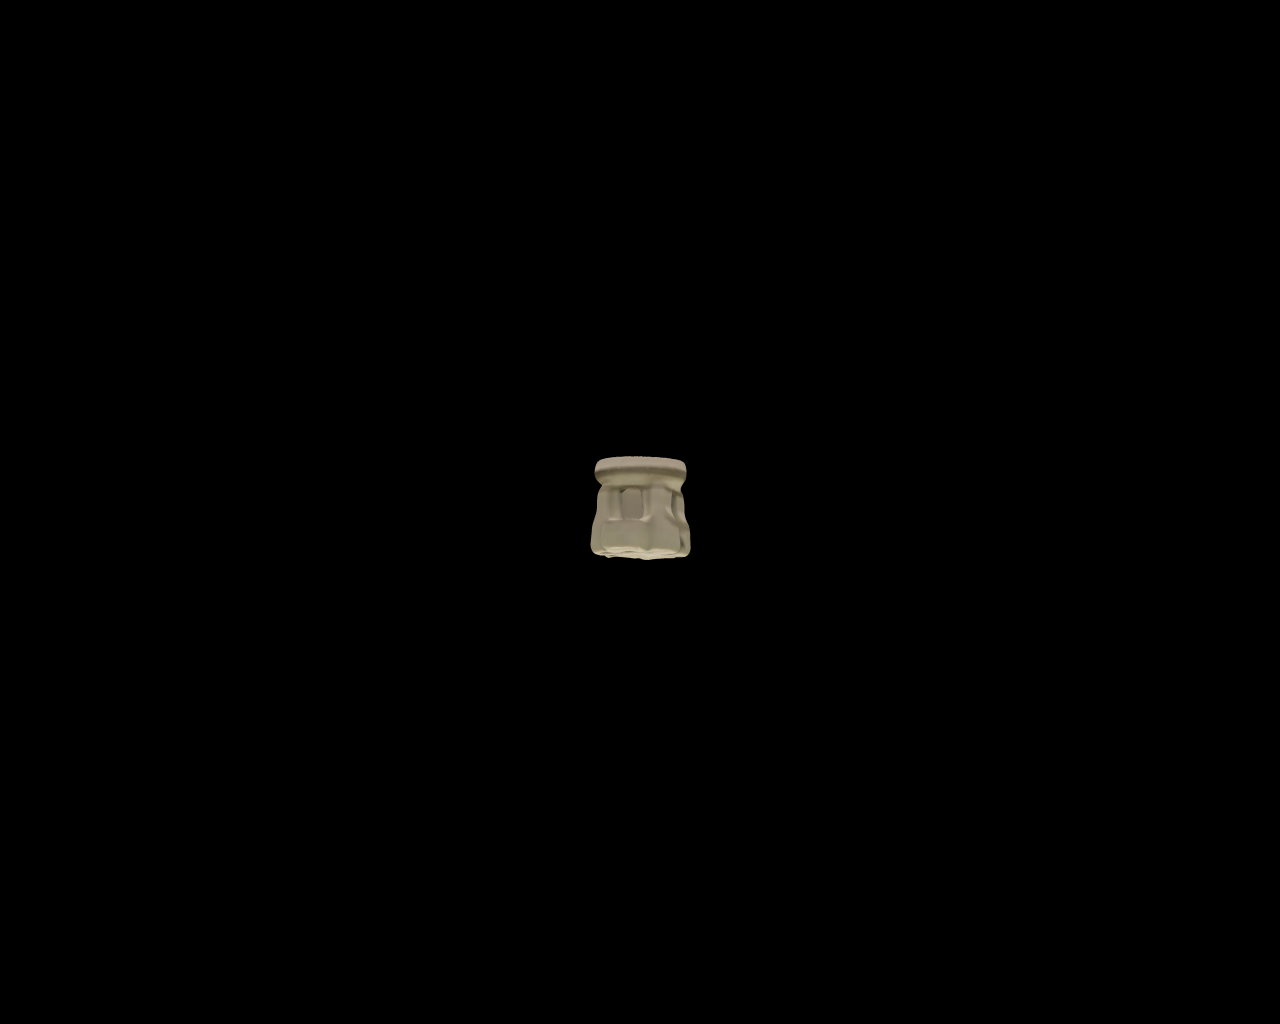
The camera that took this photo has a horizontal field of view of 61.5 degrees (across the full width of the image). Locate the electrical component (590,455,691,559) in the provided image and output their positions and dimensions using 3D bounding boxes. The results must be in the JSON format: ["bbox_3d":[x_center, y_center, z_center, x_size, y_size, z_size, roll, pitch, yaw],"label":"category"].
[{"bbox_3d":[0.001,-0.003,0.650,0.058,0.057,0.078,-2,-7,19],"label":"electrical component"}]
